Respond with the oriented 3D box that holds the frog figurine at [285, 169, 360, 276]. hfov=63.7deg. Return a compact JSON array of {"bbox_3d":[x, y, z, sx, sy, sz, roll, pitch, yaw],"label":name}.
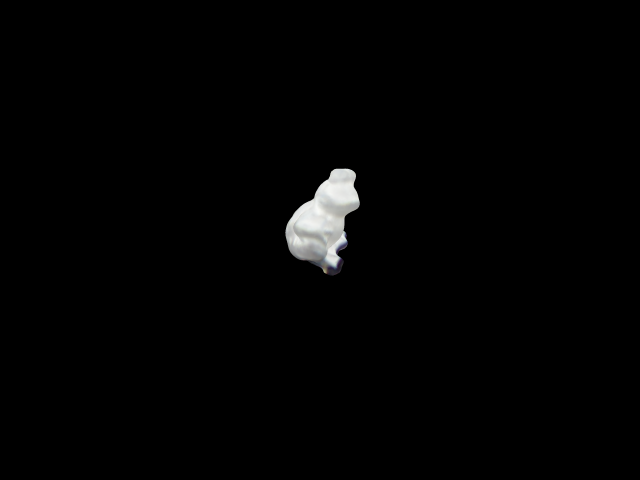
[{"bbox_3d":[0.003,-0.043,0.850,0.123,0.156,0.140,17,37,24],"label":"frog figurine"}]
